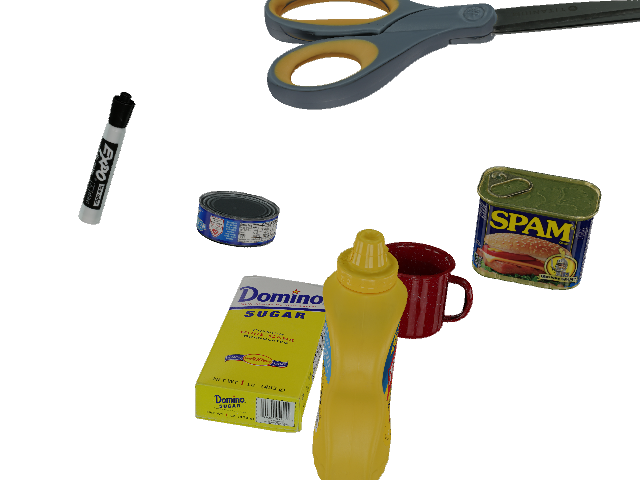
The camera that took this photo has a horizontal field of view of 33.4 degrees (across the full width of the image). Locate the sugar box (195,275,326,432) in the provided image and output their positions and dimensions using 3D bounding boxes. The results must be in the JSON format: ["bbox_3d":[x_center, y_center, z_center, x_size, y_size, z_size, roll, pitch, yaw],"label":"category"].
[{"bbox_3d":[-0.047,0.097,0.969,0.093,0.048,0.176,8,34,6],"label":"sugar box"}]

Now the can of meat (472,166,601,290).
[{"bbox_3d":[0.184,-0.009,0.925,0.102,0.084,0.057,11,38,13],"label":"can of meat"}]

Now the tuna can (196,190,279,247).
[{"bbox_3d":[-0.088,-0.023,1.128,0.086,0.034,0.086,9,20,-3],"label":"tuna can"}]

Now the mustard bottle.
[{"bbox_3d":[0.027,0.077,0.749,0.058,0.192,0.096,6,32,5],"label":"mustard bottle"}]

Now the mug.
[{"bbox_3d":[0.112,0.059,1.192,0.117,0.081,0.093,10,24,13],"label":"mug"}]

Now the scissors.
[{"bbox_3d":[0.061,-0.091,0.504,0.202,0.096,0.016,9,-38,20],"label":"scissors"}]

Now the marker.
[{"bbox_3d":[-0.182,-0.070,0.909,0.020,0.121,0.020,18,23,-8],"label":"marker"}]
